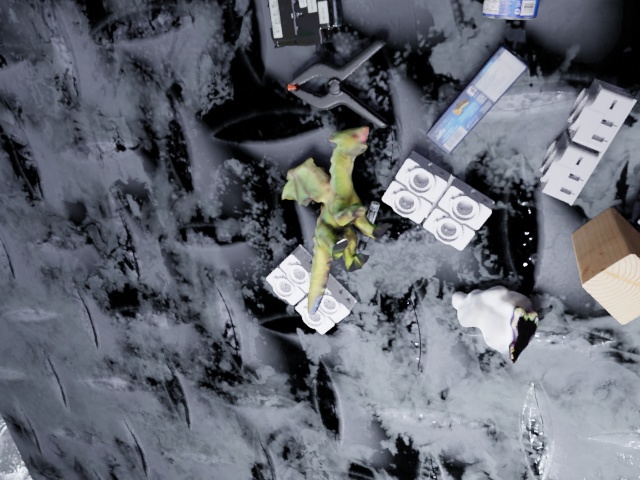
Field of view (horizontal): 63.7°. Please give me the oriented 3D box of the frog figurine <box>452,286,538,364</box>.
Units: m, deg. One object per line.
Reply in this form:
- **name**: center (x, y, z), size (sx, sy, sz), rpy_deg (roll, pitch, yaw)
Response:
- **frog figurine**: center (0.354, 0.156, 1.055), size (0.161, 0.124, 0.135), rpy_deg (25, 138, 52)

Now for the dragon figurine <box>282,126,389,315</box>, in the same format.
- **dragon figurine**: center (0.003, -0.054, 1.078), size (0.247, 0.122, 0.402), rpy_deg (52, 125, 30)
